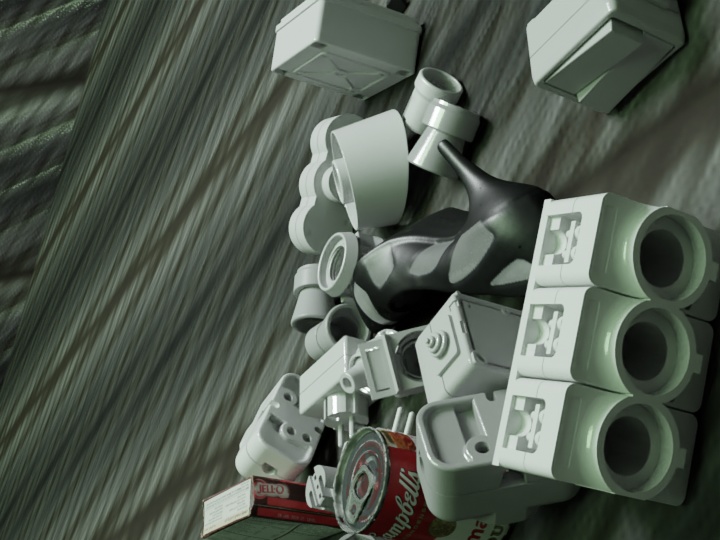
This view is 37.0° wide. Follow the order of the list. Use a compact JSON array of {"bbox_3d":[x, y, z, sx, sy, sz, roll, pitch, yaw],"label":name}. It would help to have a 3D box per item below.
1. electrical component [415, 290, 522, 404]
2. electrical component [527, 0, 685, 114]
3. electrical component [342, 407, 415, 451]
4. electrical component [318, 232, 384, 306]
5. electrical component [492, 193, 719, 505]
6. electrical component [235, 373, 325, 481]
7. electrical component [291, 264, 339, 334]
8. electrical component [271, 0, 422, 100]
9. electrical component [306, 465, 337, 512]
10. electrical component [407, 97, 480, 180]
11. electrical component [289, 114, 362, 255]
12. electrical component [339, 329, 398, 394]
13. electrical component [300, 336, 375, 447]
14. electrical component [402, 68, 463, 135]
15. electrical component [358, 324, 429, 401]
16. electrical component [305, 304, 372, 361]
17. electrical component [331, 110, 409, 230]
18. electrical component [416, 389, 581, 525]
[{"bbox_3d":[0.078,0.061,0.684,0.061,0.096,0.061,-55,31,36],"label":"electrical component"},{"bbox_3d":[0.160,-0.152,0.686,0.096,0.062,0.061,-43,39,48],"label":"electrical component"},{"bbox_3d":[0.025,0.141,0.803,0.083,0.047,0.075,10,85,65],"label":"electrical component"},{"bbox_3d":[0.000,0.000,0.929,0.058,0.057,0.078,-55,31,34],"label":"electrical component"},{"bbox_3d":[0.139,0.043,0.579,0.062,0.089,0.150,-4,72,64],"label":"electrical component"},{"bbox_3d":[-0.069,0.147,0.958,0.059,0.054,0.095,-53,8,37],"label":"electrical component"},{"bbox_3d":[-0.041,0.028,1.011,0.045,0.045,0.055,-38,42,51],"label":"electrical component"},{"bbox_3d":[-0.014,-0.213,1.027,0.109,0.109,0.056,-13,67,62],"label":"electrical component"},{"bbox_3d":[-0.016,0.178,0.866,0.040,0.046,0.040,-42,40,48],"label":"electrical component"},{"bbox_3d":[0.068,-0.106,0.868,0.055,0.045,0.045,-68,26,11],"label":"electrical component"},{"bbox_3d":[-0.021,-0.082,1.026,0.074,0.052,0.138,2,77,64],"label":"electrical component"},{"bbox_3d":[0.012,0.077,0.844,0.048,0.062,0.048,23,124,39],"label":"electrical component"},{"bbox_3d":[-0.012,0.110,0.898,0.083,0.047,0.075,-45,37,46],"label":"electrical component"},{"bbox_3d":[0.060,-0.142,0.913,0.040,0.040,0.046,-105,34,-48],"label":"electrical component"},{"bbox_3d":[0.042,0.067,0.784,0.063,0.081,0.042,96,161,-75],"label":"electrical component"},{"bbox_3d":[-0.023,0.059,0.960,0.065,0.044,0.044,145,135,-60],"label":"electrical component"},{"bbox_3d":[0.011,-0.085,0.945,0.099,0.064,0.099,166,90,-84],"label":"electrical component"},{"bbox_3d":[0.083,0.111,0.640,0.053,0.095,0.059,-106,10,-49],"label":"electrical component"}]
